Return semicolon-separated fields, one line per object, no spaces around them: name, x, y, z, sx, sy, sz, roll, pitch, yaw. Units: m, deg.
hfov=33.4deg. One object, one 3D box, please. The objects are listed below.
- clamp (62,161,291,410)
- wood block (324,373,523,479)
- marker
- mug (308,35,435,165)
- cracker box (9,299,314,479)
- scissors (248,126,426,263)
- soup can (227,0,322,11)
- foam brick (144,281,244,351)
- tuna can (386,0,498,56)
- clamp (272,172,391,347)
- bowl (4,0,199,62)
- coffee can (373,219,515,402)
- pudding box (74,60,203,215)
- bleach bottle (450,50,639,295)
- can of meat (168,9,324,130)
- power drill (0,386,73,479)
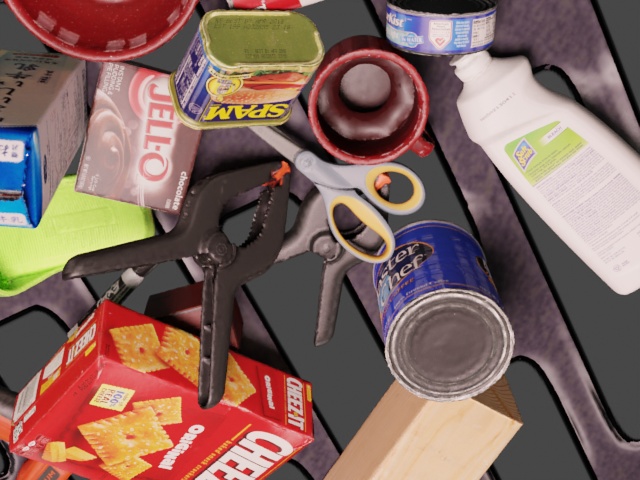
clamp;-0.085;0.021;0.866;0.209;0.036;0.164;-46;108;-28
wood block;0.086;0.205;0.992;0.090;0.091;0.206;28;110;-14
marker;-0.183;0.050;0.957;0.020;0.020;0.121;39;107;-16
mug;0.046;-0.110;0.857;0.117;0.081;0.093;35;109;-15
cracker box;-0.137;0.156;0.930;0.213;0.072;0.164;27;128;-27
scissors;0.009;-0.071;0.883;0.096;0.016;0.201;-36;101;7
soup can;-0.024;-0.211;0.819;0.102;0.068;0.068;-16;113;5
foam brick;-0.112;0.073;0.951;0.078;0.053;0.051;-15;113;7
tuna can;0.094;-0.170;0.829;0.086;0.086;0.034;0;116;-1
clamp;-0.006;0.001;0.929;0.120;0.039;0.171;26;104;-17
bowl;-0.166;-0.221;0.818;0.162;0.055;0.162;0;114;-1
coffee can;0.100;0.056;0.899;0.103;0.140;0.103;0;114;-1
pudding box;-0.145;-0.085;0.871;0.090;0.039;0.113;13;102;-15
bleach bottle;0.206;-0.071;0.889;0.103;0.068;0.250;-41;106;15
can of meat;-0.056;-0.133;0.824;0.101;0.057;0.084;-6;157;-27
power drill;-0.325;0.181;0.991;0.187;0.057;0.185;38;108;-16
